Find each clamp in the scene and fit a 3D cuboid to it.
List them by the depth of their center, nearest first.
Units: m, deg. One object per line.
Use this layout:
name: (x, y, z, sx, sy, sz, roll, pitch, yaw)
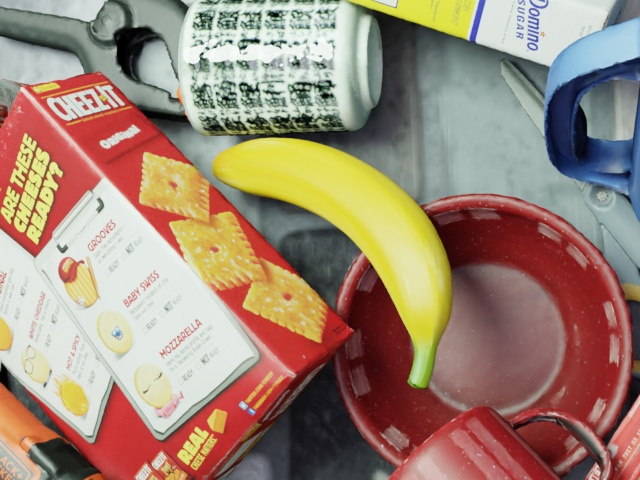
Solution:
clamp: (-0.122, -0.142, 0.662, 0.171, 0.039, 0.120, 36, 102, 15)

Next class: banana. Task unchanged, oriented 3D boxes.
banana: (0.011, -0.010, 0.571, 0.069, 0.037, 0.198, -46, 54, 4)

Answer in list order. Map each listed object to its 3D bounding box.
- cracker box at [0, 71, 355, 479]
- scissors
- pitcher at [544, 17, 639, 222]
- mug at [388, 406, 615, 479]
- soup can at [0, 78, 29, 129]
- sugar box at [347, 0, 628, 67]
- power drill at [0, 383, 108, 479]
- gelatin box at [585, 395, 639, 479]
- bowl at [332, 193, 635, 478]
cracker box: (-0.108, 0.036, 0.610, 0.214, 0.072, 0.164, 46, 125, 12)
scissors: (0.151, -0.004, 0.597, 0.202, 0.016, 0.096, 41, 98, 12)
pitcher: (0.190, -0.069, 0.465, 0.149, 0.242, 0.145, -39, 66, 2)
mug: (0.088, 0.128, 0.516, 0.117, 0.093, 0.081, -39, 67, -10)
soup can: (-0.208, -0.070, 0.648, 0.068, 0.102, 0.068, 0, 88, 14)
sugar box: (0.076, -0.148, 0.580, 0.176, 0.093, 0.048, 24, 129, 13)
power drill: (-0.189, 0.194, 0.590, 0.184, 0.057, 0.187, 40, 88, 19)
gelatin box: (0.189, 0.118, 0.553, 0.089, 0.030, 0.073, 28, 97, -26)
bowl: (0.090, 0.056, 0.591, 0.162, 0.055, 0.162, 0, 89, 15)
